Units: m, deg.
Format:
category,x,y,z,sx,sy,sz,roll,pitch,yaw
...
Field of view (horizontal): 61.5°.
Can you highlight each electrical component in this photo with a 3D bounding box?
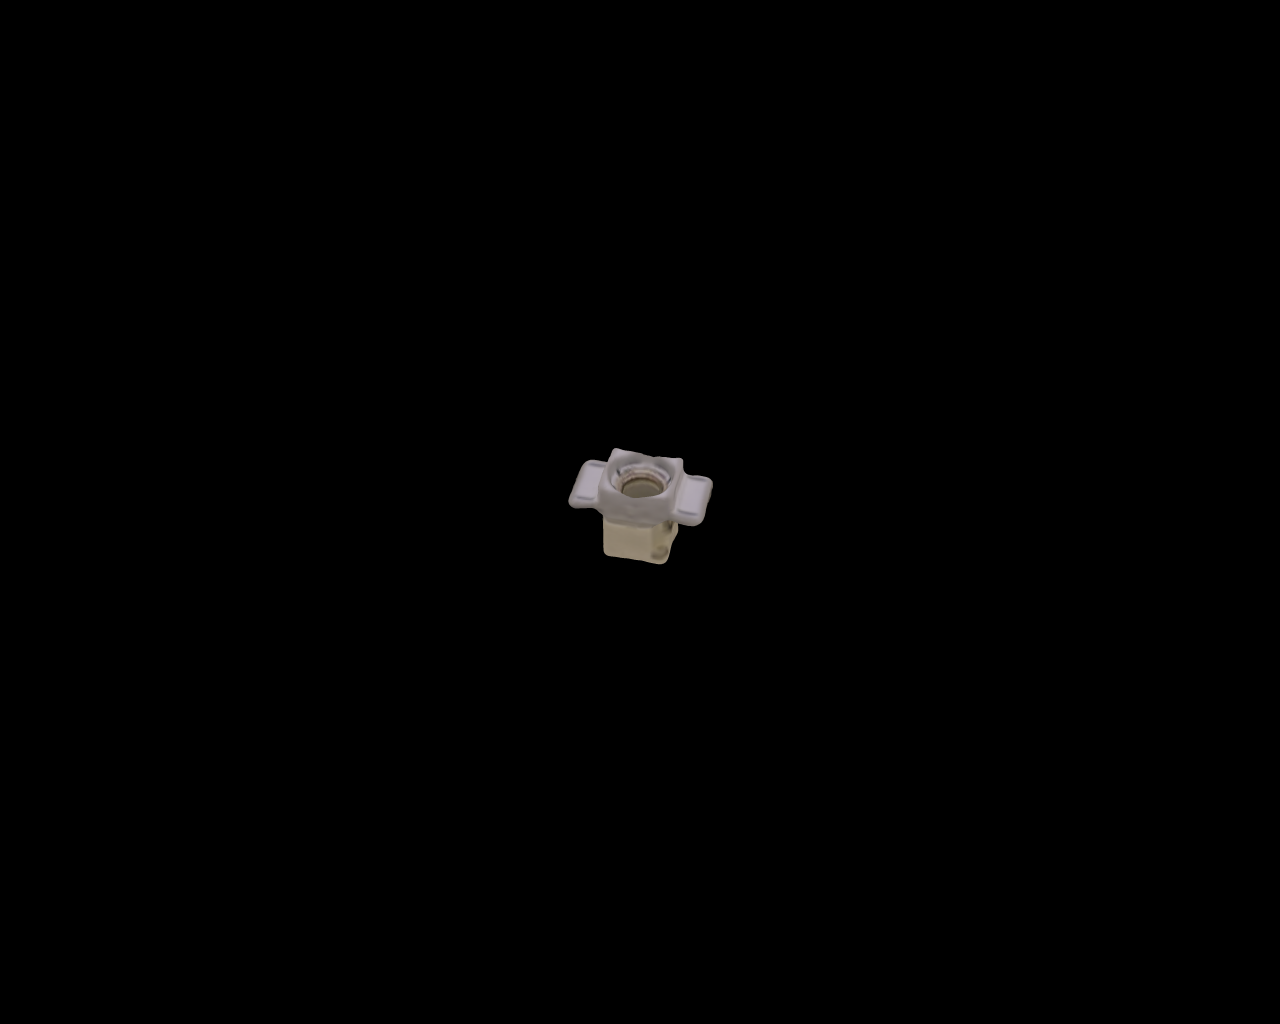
category,x,y,z,sx,sy,sz,roll,pitch,yaw
electrical component,0.001,-0.003,0.650,0.081,0.063,0.042,10,43,11
